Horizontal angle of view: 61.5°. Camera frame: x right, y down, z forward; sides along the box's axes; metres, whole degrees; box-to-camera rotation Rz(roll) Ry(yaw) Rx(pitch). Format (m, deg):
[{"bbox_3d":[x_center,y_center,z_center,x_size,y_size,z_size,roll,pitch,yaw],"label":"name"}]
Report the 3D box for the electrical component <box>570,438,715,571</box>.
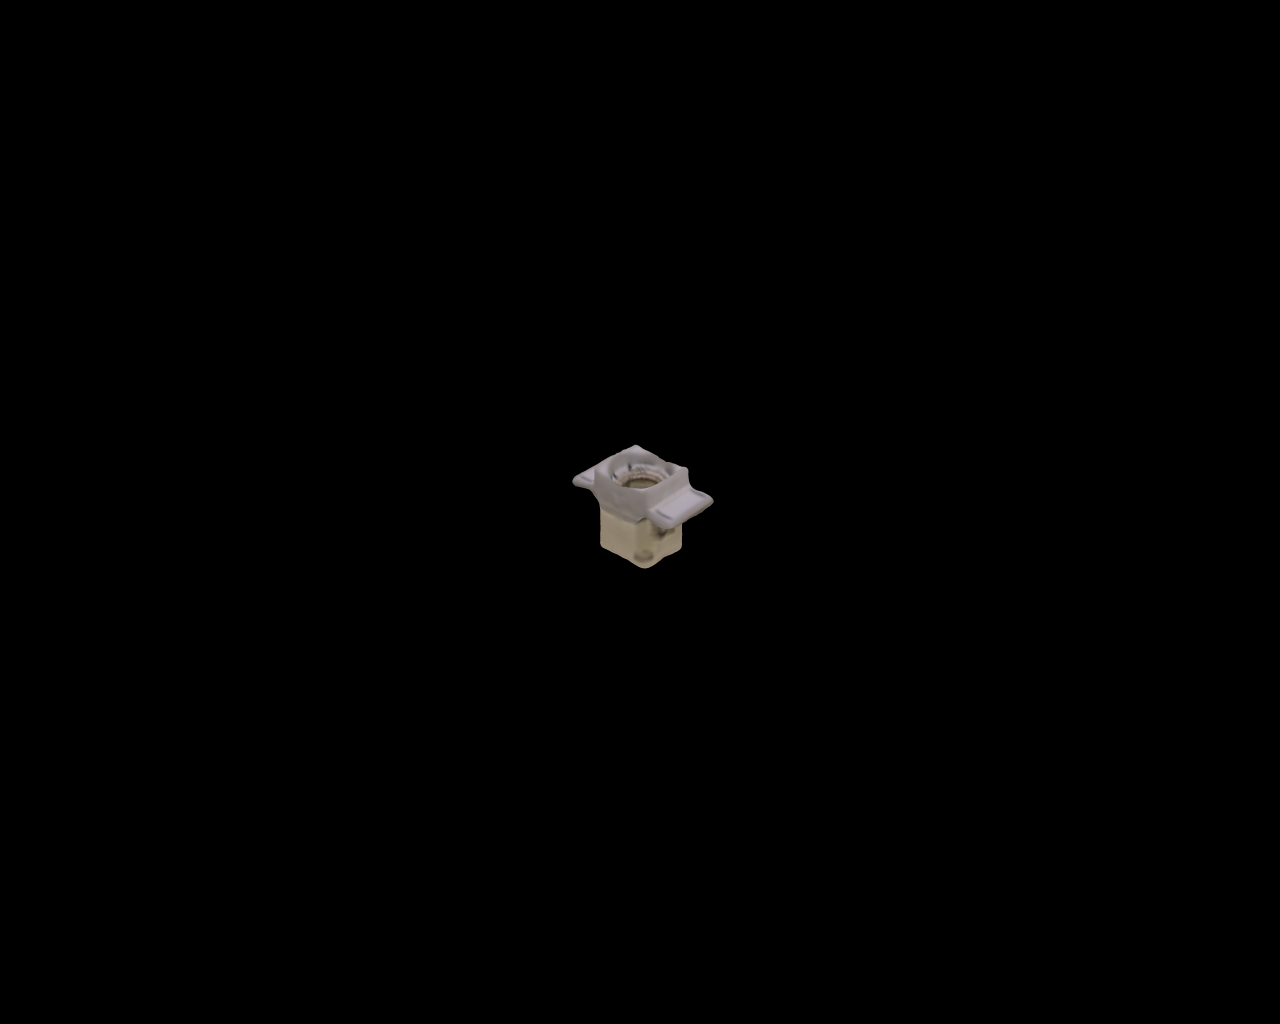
[{"bbox_3d":[0.001,-0.003,0.650,0.081,0.063,0.042,27,42,36],"label":"electrical component"}]
